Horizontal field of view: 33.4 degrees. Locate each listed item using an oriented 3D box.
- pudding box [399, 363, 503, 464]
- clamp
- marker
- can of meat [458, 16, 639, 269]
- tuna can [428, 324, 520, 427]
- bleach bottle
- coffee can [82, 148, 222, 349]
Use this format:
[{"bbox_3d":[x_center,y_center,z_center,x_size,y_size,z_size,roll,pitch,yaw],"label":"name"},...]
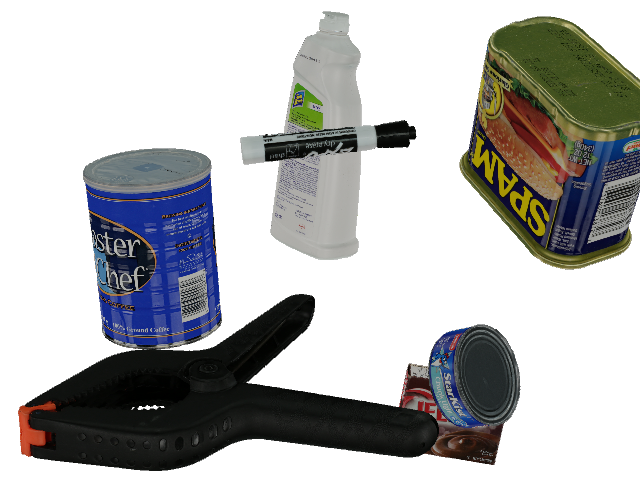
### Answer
[{"bbox_3d":[0.141,0.187,1.153,0.113,0.090,0.039,9,21,0],"label":"pudding box"},{"bbox_3d":[-0.061,0.081,0.593,0.209,0.036,0.165,-5,24,-18],"label":"clamp"},{"bbox_3d":[0.006,-0.068,0.735,0.121,0.020,0.020,-7,1,-5],"label":"marker"},{"bbox_3d":[0.118,-0.051,0.535,0.057,0.084,0.102,-16,46,-20],"label":"can of meat"},{"bbox_3d":[0.131,0.116,0.908,0.085,0.086,0.034,0,-12,-44],"label":"tuna can"},{"bbox_3d":[0.006,-0.113,1.132,0.067,0.251,0.103,-11,26,-43],"label":"bleach bottle"},{"bbox_3d":[-0.136,0.005,0.881,0.103,0.140,0.103,-2,21,1],"label":"coffee can"}]
